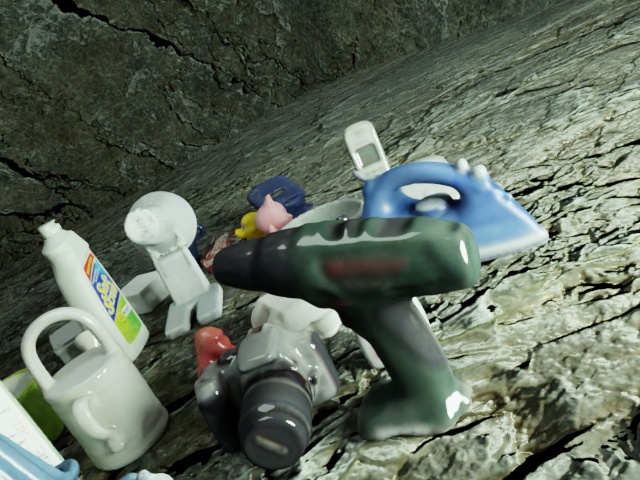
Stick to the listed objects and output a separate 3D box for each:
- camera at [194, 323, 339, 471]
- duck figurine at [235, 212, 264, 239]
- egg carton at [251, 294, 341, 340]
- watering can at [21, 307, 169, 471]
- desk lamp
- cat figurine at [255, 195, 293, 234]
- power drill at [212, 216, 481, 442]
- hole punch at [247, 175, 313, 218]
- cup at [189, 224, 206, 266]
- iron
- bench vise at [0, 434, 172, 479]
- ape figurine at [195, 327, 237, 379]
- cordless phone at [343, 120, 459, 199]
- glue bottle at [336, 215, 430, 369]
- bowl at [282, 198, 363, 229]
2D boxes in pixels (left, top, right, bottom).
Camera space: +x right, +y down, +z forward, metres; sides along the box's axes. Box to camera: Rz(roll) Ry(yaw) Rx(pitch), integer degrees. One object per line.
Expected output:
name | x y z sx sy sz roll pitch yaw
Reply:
camera | -0.061 0.157 0.572 0.143 0.101 0.137 -23 20 9
duck figurine | -0.113 -0.015 1.099 0.104 0.086 0.077 -21 20 14
egg carton | -0.014 0.087 0.740 0.150 0.069 0.107 -35 21 -22
watering can | -0.275 0.165 0.681 0.101 0.194 0.172 -37 22 -28
desk lamp | -0.254 0.027 0.978 0.118 0.214 0.203 -27 20 -2
cat figurine | -0.079 -0.021 1.024 0.067 0.118 0.127 -25 20 5
power drill | 0.038 0.072 0.501 0.229 0.209 0.076 -17 22 25
hole punch | -0.087 -0.085 1.238 0.109 0.091 0.100 -34 21 -21
cup | -0.279 0.021 1.205 0.117 0.095 0.091 -22 20 12
iron | 0.157 -0.048 0.759 0.257 0.142 0.119 -7 27 43
bench vise | -0.224 0.206 0.473 0.207 0.220 0.121 -27 20 -2
ape figurine | -0.119 0.145 0.689 0.076 0.092 0.078 -20 20 16
cordless phone | 0.125 -0.112 0.897 0.147 0.185 0.094 -24 20 6
glue bottle | 0.054 0.050 0.590 0.078 0.173 0.037 -23 20 9
bowl | 0.008 0.003 0.917 0.167 0.075 0.167 -23 20 9
